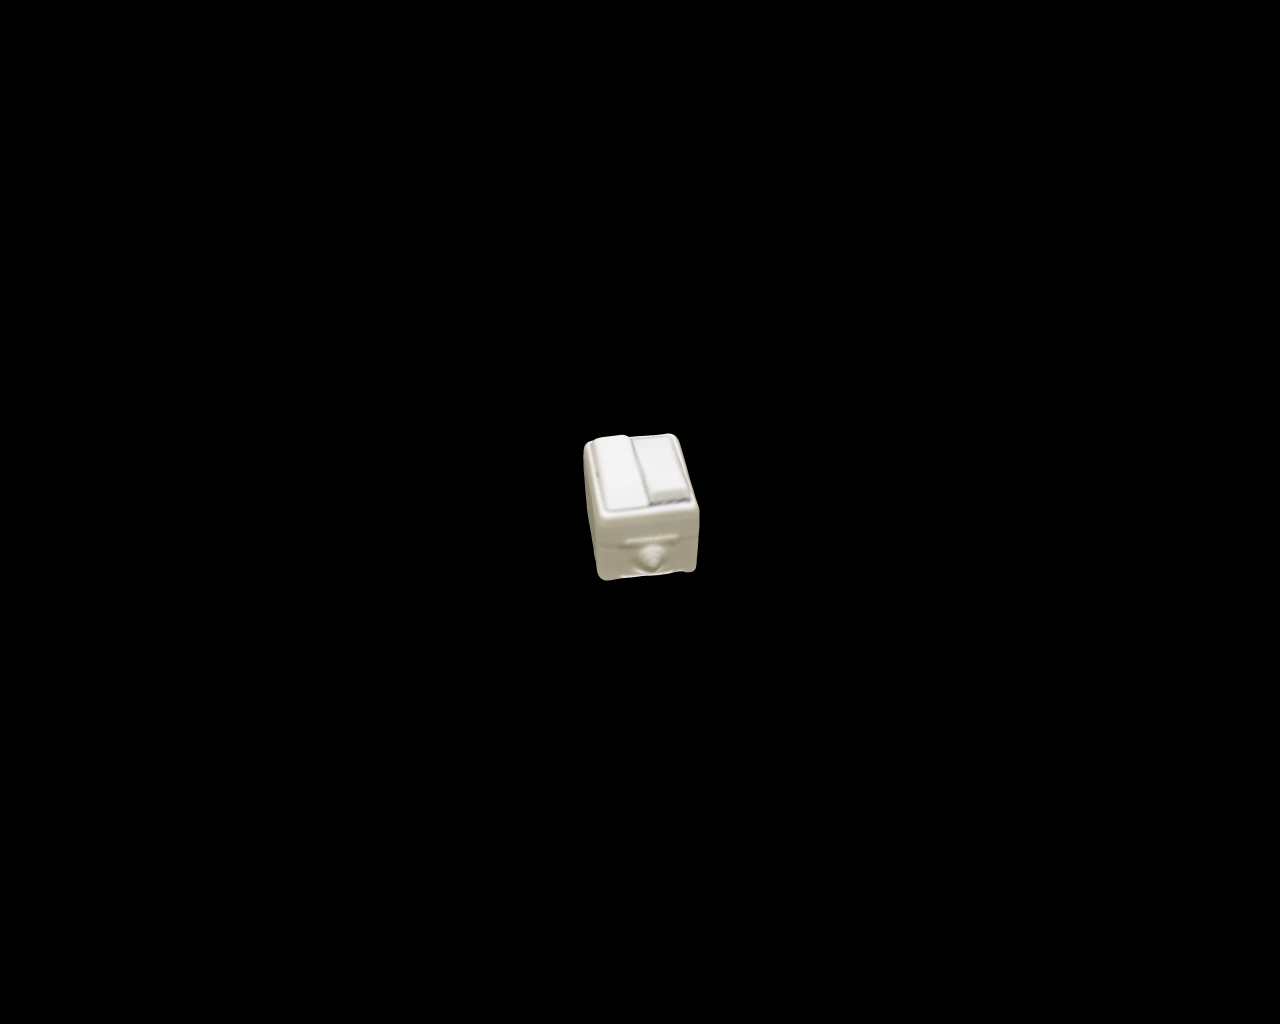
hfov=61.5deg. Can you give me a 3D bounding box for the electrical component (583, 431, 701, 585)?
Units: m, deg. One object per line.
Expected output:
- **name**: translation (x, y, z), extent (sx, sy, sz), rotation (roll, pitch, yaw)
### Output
- **electrical component**: translation (0.001, -0.003, 0.650), extent (0.062, 0.061, 0.096), rotation (-5, 40, -6)
